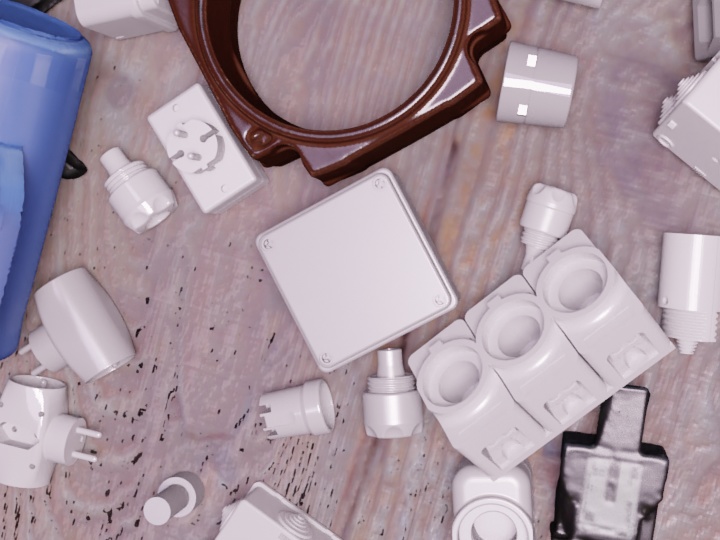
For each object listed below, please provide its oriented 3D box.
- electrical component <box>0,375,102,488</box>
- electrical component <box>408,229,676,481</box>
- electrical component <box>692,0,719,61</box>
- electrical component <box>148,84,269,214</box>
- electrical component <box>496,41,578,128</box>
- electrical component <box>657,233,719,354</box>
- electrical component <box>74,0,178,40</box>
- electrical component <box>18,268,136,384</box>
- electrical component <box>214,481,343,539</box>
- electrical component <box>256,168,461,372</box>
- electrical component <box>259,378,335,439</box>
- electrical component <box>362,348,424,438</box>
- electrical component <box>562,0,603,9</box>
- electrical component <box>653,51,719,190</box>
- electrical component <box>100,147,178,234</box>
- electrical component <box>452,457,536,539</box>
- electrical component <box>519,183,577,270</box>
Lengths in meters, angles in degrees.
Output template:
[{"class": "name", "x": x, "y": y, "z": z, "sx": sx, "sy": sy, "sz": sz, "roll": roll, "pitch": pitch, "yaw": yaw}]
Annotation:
[{"class": "electrical component", "x": -0.234, "y": 0.126, "z": 0.816, "sx": 0.079, "sy": 0.043, "sz": 0.077, "roll": 12, "pitch": 94, "yaw": 10}, {"class": "electrical component", "x": 0.116, "y": 0.054, "z": 0.718, "sx": 0.150, "sy": 0.062, "sz": 0.089, "roll": -39, "pitch": 42, "yaw": 9}, {"class": "electrical component", "x": 0.270, "y": -0.166, "z": 0.706, "sx": 0.077, "sy": 0.066, "sz": 0.047, "roll": -4, "pitch": 92, "yaw": -18}, {"class": "electrical component", "x": -0.114, "y": -0.087, "z": 0.769, "sx": 0.047, "sy": 0.076, "sz": 0.083, "roll": -32, "pitch": 86, "yaw": 10}, {"class": "electrical component", "x": 0.121, "y": -0.125, "z": 0.737, "sx": 0.047, "sy": 0.055, "sz": 0.055, "roll": 11, "pitch": 94, "yaw": 6}, {"class": "electrical component", "x": 0.225, "y": 0.016, "z": 0.728, "sx": 0.043, "sy": 0.043, "sz": 0.081, "roll": 4, "pitch": 93, "yaw": 10}, {"class": "electrical component", "x": -0.168, "y": -0.229, "z": 0.772, "sx": 0.057, "sy": 0.078, "sz": 0.113, "roll": -9, "pitch": 91, "yaw": 13}, {"class": "electrical component", "x": -0.222, "y": 0.051, "z": 0.811, "sx": 0.079, "sy": 0.043, "sz": 0.077, "roll": -32, "pitch": 87, "yaw": 10}, {"class": "electrical component", "x": -0.069, "y": 0.218, "z": 0.787, "sx": 0.100, "sy": 0.048, "sz": 0.099, "roll": 34, "pitch": 98, "yaw": 7}, {"class": "electrical component", "x": 0.000, "y": 0.000, "z": 0.762, "sx": 0.109, "sy": 0.056, "sz": 0.108, "roll": -28, "pitch": 87, "yaw": 10}, {"class": "electrical component", "x": -0.046, "y": 0.103, "z": 0.783, "sx": 0.046, "sy": 0.040, "sz": 0.040, "roll": -12, "pitch": 90, "yaw": 12}, {"class": "electrical component", "x": 0.023, "y": 0.087, "z": 0.768, "sx": 0.043, "sy": 0.043, "sz": 0.062, "roll": -3, "pitch": 90, "yaw": 10}, {"class": "electrical component", "x": 0.137, "y": -0.226, "z": 0.734, "sx": 0.077, "sy": 0.043, "sz": 0.079, "roll": 16, "pitch": 95, "yaw": 9}, {"class": "electrical component", "x": 0.244, "y": -0.088, "z": 0.694, "sx": 0.100, "sy": 0.099, "sz": 0.048, "roll": 41, "pitch": 86, "yaw": 6}, {"class": "electrical component", "x": -0.168, "y": -0.062, "z": 0.797, "sx": 0.043, "sy": 0.043, "sz": 0.062, "roll": -38, "pitch": 85, "yaw": 10}, {"class": "electrical component", "x": 0.094, "y": 0.180, "z": 0.750, "sx": 0.054, "sy": 0.059, "sz": 0.095, "roll": -3, "pitch": 92, "yaw": 10}, {"class": "electrical component", "x": 0.127, "y": -0.028, "z": 0.749, "sx": 0.035, "sy": 0.035, "sz": 0.061, "roll": 19, "pitch": 98, "yaw": 9}]
